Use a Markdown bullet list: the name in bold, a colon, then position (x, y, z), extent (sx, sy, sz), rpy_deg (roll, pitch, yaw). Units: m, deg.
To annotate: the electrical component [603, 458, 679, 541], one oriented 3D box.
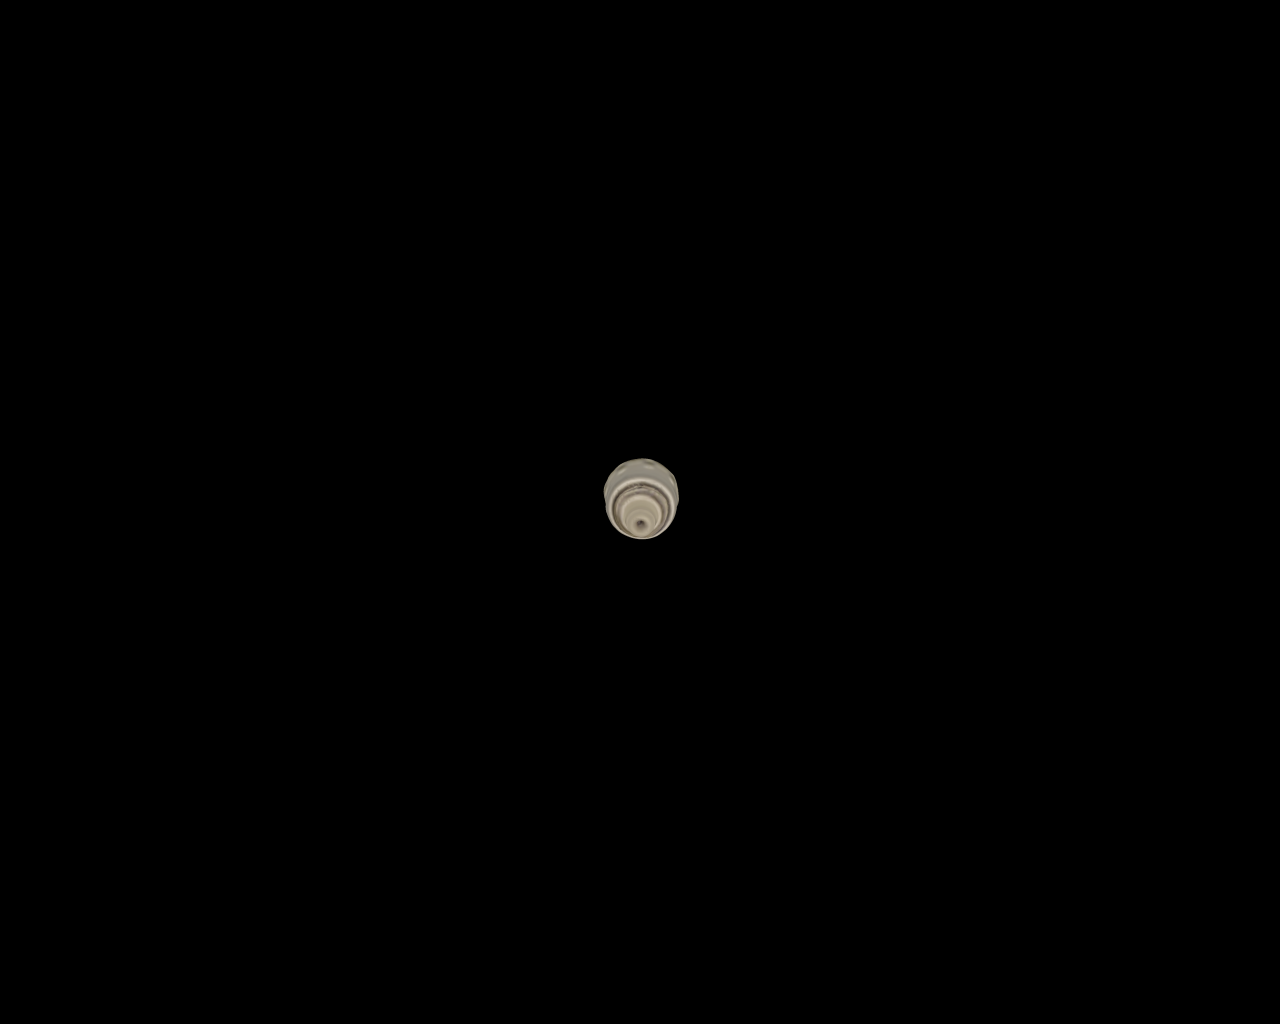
- **electrical component**: position (0.001, -0.003, 0.650), extent (0.048, 0.048, 0.062), rpy_deg (0, 21, 0)
